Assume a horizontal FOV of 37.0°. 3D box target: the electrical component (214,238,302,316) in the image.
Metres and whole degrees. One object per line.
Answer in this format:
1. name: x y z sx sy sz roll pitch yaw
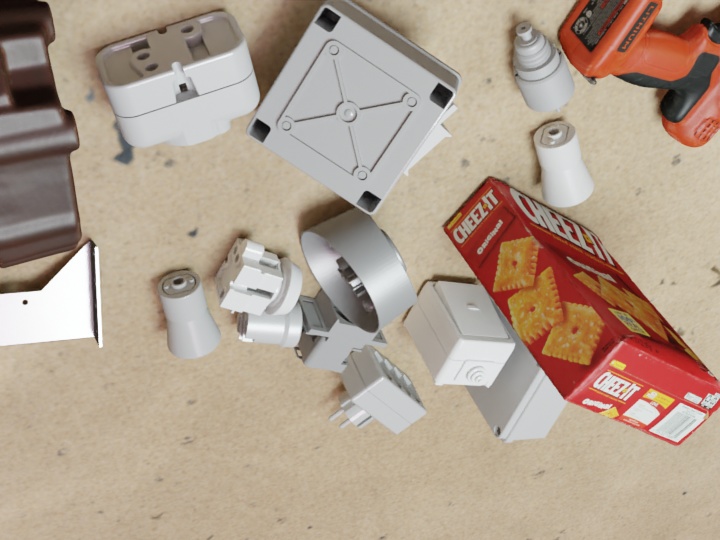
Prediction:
1. electrical component: -0.080 0.009 0.860 0.055 0.048 0.066 18 121 -28

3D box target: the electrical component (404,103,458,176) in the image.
1. electrical component: 0.026 -0.112 0.800 0.081 0.042 0.064 -42 131 14

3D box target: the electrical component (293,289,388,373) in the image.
1. electrical component: -0.022 0.054 0.932 0.081 0.042 0.063 14 124 -34

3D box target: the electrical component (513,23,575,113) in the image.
1. electrical component: 0.135 -0.154 0.812 0.040 0.040 0.078 -31 136 4

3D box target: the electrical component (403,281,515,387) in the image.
1. electrical component: 0.091 0.058 0.950 0.062 0.096 0.061 6 127 -30

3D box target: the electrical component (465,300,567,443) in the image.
1. electrical component: 0.147 0.084 0.993 0.056 0.108 0.108 1 130 -30

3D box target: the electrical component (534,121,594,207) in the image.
1. electrical component: 0.166 -0.090 0.889 0.044 0.044 0.065 -26 132 -2

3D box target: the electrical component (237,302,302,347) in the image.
1. electrical component: -0.076 0.044 0.899 0.046 0.040 0.040 5 128 -22

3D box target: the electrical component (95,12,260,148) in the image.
1. electrical component: -0.118 -0.122 0.712 0.095 0.053 0.059 -20 136 -8

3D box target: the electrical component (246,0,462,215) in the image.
1. electrical component: -0.004 -0.113 0.736 0.109 0.056 0.108 33 112 -6

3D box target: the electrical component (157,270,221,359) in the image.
1. electrical component: -0.139 0.033 0.858 0.044 0.044 0.065 -17 131 -11

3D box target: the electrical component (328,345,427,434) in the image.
1. electrical component: 0.005 0.122 1.005 0.076 0.047 0.083 -37 136 10

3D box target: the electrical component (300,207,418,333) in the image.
1. electrical component: 0.000 0.000 0.855 0.064 0.099 0.099 -31 137 -5
